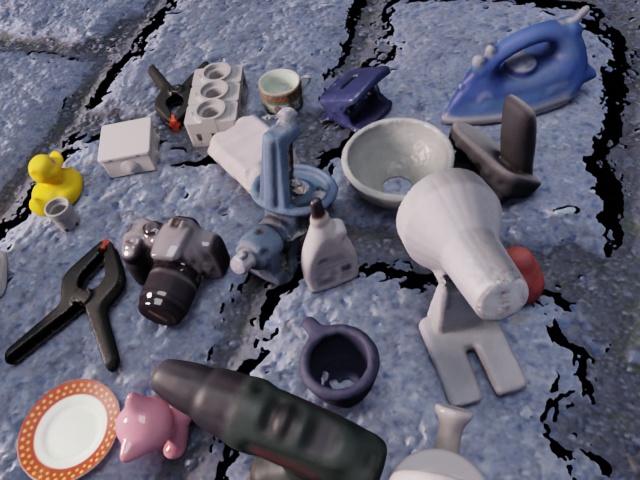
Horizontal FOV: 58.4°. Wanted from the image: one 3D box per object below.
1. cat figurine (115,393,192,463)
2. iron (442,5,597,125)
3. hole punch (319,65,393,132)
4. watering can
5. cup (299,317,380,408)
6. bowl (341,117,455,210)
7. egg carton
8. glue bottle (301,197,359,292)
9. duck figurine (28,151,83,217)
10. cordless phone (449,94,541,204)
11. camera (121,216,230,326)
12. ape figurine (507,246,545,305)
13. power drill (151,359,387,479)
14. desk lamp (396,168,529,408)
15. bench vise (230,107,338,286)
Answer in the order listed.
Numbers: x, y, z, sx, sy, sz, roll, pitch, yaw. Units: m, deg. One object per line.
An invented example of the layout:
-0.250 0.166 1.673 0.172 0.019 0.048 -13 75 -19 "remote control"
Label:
-0.181 0.199 0.663 0.067 0.118 0.128 33 65 28 "cat figurine"
0.318 -0.282 0.927 0.258 0.142 0.118 -21 54 -7 "iron"
0.058 -0.249 0.973 0.100 0.091 0.109 31 64 27 "hole punch"
0.110 0.244 0.541 0.101 0.194 0.172 -8 53 3 "watering can"
0.018 0.152 0.683 0.092 0.095 0.117 -33 56 -15 "cup"
0.118 -0.104 0.868 0.167 0.075 0.167 -4 54 6 "bowl"
-0.106 -0.136 0.927 0.107 0.069 0.150 -38 58 -18 "egg carton"
0.007 0.003 0.745 0.078 0.173 0.037 -19 54 -5 "glue bottle"
-0.446 -0.098 0.938 0.077 0.086 0.104 11 57 16 "duck figurine"
0.251 -0.149 0.813 0.094 0.185 0.147 -32 56 -14 "cordless phone"
-0.216 0.040 0.795 0.143 0.101 0.137 7 55 13 "camera"
0.251 0.040 0.733 0.076 0.092 0.078 35 66 29 "ape figurine"
-0.044 0.206 0.582 0.229 0.209 0.076 13 57 17 "power drill"
0.171 0.053 0.659 0.118 0.214 0.203 -16 53 -3 "desk lamp"
-0.046 -0.052 0.763 0.121 0.220 0.207 6 55 13 "bench vise"
